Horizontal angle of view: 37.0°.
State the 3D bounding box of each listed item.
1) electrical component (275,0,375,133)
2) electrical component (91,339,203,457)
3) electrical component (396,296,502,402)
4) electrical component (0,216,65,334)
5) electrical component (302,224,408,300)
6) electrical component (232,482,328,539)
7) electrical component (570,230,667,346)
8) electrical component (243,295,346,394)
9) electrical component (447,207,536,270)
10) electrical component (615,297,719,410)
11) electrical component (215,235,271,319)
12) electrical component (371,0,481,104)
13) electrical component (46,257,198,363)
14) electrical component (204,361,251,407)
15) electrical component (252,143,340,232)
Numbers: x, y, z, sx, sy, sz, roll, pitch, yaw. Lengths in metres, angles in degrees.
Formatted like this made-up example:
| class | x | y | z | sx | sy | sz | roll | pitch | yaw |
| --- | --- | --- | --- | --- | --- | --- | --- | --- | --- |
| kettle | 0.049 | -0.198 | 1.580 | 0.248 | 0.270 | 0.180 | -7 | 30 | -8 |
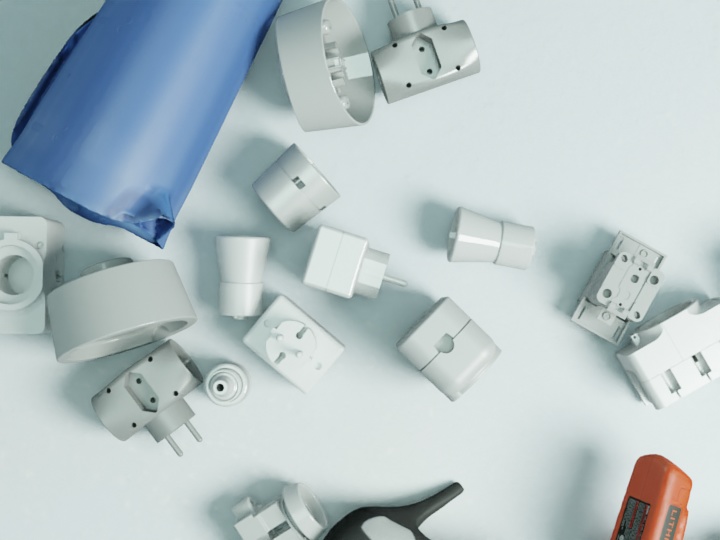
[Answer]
| class | x | y | z | sx | sy | sz | roll | pitch | yaw |
| --- | --- | --- | --- | --- | --- | --- | --- | --- | --- |
| electrical component | -0.027 | -0.155 | 0.821 | 0.064 | 0.099 | 0.099 | -12 | 88 | 7 |
| electrical component | -0.155 | 0.108 | 0.840 | 0.077 | 0.043 | 0.079 | -37 | 88 | 0 |
| electrical component | 0.067 | 0.059 | 0.810 | 0.059 | 0.095 | 0.053 | 44 | 90 | 2 |
| electrical component | -0.264 | 0.004 | 0.839 | 0.050 | 0.055 | 0.089 | 1 | 88 | 1 |
| electrical component | 0.000 | 0.000 | 0.828 | 0.077 | 0.065 | 0.047 | 17 | 89 | 2 |
| electrical component | -0.059 | 0.197 | 0.834 | 0.055 | 0.048 | 0.066 | -34 | 88 | 8 |
| electrical component | 0.201 | 0.013 | 0.825 | 0.042 | 0.064 | 0.081 | 29 | 89 | 3 |
| electrical component | -0.051 | 0.057 | 0.822 | 0.066 | 0.076 | 0.047 | 40 | 89 | 2 |
| electrical component | 0.104 | -0.022 | 0.840 | 0.065 | 0.044 | 0.044 | 11 | 88 | -3 |
| electrical component | 0.249 | 0.059 | 0.828 | 0.089 | 0.050 | 0.055 | -30 | 88 | 0 |
| electrical component | -0.093 | 0.006 | 0.844 | 0.044 | 0.044 | 0.065 | 2 | 93 | 1 |
| electrical component | 0.045 | -0.180 | 0.844 | 0.077 | 0.043 | 0.079 | -19 | 88 | 0 |
| electrical component | -0.184 | 0.025 | 0.814 | 0.108 | 0.108 | 0.060 | -19 | 82 | 1 |
| electrical component | -0.104 | 0.089 | 0.830 | 0.035 | 0.061 | 0.035 | 0 | 87 | 1 |
| electrical component | -0.051 | -0.063 | 0.838 | 0.047 | 0.055 | 0.055 | -41 | 88 | 4 |
